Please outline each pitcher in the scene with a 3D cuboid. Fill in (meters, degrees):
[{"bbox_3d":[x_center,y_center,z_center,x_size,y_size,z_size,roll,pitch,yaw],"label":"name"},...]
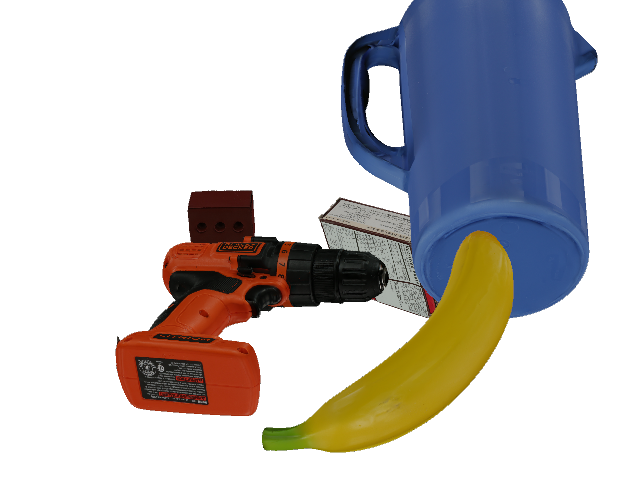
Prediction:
[{"bbox_3d":[0.106,-0.069,0.733,0.149,0.242,0.144,-31,-54,31],"label":"pitcher"}]

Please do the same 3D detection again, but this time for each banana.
[{"bbox_3d":[0.056,0.051,0.553,0.070,0.037,0.197,22,44,34],"label":"banana"}]

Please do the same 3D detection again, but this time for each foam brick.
[{"bbox_3d":[-0.119,-0.027,1.286,0.078,0.053,0.051,-2,27,1],"label":"foam brick"}]

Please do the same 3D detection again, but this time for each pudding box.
[{"bbox_3d":[0.059,0.015,0.980,0.114,0.090,0.039,15,45,39],"label":"pudding box"}]

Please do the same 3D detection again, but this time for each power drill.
[{"bbox_3d":[-0.054,0.057,0.792,0.185,0.057,0.187,0,24,17],"label":"power drill"}]
